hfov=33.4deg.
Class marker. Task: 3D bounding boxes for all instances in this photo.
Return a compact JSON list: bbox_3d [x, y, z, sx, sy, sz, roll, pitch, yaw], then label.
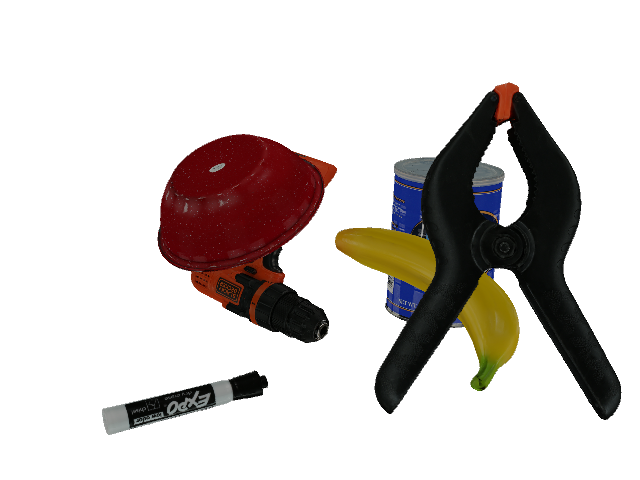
[{"bbox_3d":[-0.096,0.115,0.768,0.121,0.020,0.020,-12,4,-19],"label":"marker"}]

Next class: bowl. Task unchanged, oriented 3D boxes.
[{"bbox_3d":[-0.081,-0.045,0.945,0.162,0.055,0.162,-16,37,12],"label":"bowl"}]

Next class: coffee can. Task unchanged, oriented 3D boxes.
[{"bbox_3d":[0.116,0.000,1.010,0.103,0.140,0.103,2,15,-1],"label":"coffee can"}]

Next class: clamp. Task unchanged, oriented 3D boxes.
[{"bbox_3d":[0.080,0.010,0.533,0.120,0.171,0.039,-7,-5,-5],"label":"clamp"}]

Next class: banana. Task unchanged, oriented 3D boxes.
[{"bbox_3d":[0.087,0.034,0.784,0.069,0.037,0.198,-12,35,-27],"label":"banana"}]

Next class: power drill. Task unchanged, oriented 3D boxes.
[{"bbox_3d":[-0.046,-0.001,1.132,0.185,0.188,0.057,23,9,33],"label":"power drill"}]
